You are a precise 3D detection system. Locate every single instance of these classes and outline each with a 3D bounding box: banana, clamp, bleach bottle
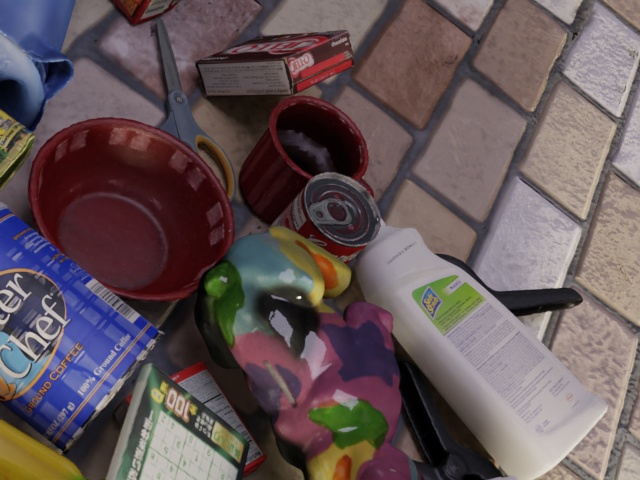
[{"bbox_3d":[-0.222,0.111,0.668,0.197,0.070,0.037,34,38,-6],"label":"banana"},{"bbox_3d":[0.136,0.080,0.942,0.209,0.036,0.164,23,56,-13],"label":"clamp"},{"bbox_3d":[0.117,0.074,0.881,0.102,0.068,0.251,-34,80,-37],"label":"bleach bottle"},{"bbox_3d":[0.097,0.176,0.849,0.171,0.039,0.120,38,52,-9],"label":"clamp"}]

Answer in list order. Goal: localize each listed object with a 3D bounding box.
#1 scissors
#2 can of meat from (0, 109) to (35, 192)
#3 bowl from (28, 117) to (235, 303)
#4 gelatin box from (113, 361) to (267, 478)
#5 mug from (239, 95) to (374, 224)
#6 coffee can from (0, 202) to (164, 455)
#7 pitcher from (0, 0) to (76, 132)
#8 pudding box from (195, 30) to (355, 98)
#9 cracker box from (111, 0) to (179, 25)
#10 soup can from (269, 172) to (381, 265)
[{"bbox_3d":[-0.136,-0.110,0.915,0.096,0.016,0.202,-13,67,-38],"label":"scissors"},{"bbox_3d":[-0.250,-0.057,0.708,0.084,0.058,0.102,37,46,-9],"label":"can of meat"},{"bbox_3d":[-0.148,-0.013,0.811,0.162,0.055,0.162,17,51,-22],"label":"bowl"},{"bbox_3d":[-0.092,0.140,0.758,0.073,0.030,0.089,-24,74,-43],"label":"gelatin box"},{"bbox_3d":[-0.008,-0.056,0.914,0.117,0.082,0.093,33,47,-8],"label":"mug"},{"bbox_3d":[-0.189,0.058,0.703,0.140,0.103,0.102,39,46,-3],"label":"coffee can"},{"bbox_3d":[-0.262,-0.198,0.831,0.149,0.145,0.242,33,42,-27],"label":"pitcher"},{"bbox_3d":[-0.040,-0.156,0.947,0.089,0.114,0.039,-31,115,-44],"label":"pudding box"},{"bbox_3d":[-0.180,-0.326,0.937,0.214,0.164,0.072,48,45,5],"label":"cracker box"},{"bbox_3d":[-0.006,0.001,0.861,0.068,0.102,0.068,17,51,-23],"label":"soup can"}]
